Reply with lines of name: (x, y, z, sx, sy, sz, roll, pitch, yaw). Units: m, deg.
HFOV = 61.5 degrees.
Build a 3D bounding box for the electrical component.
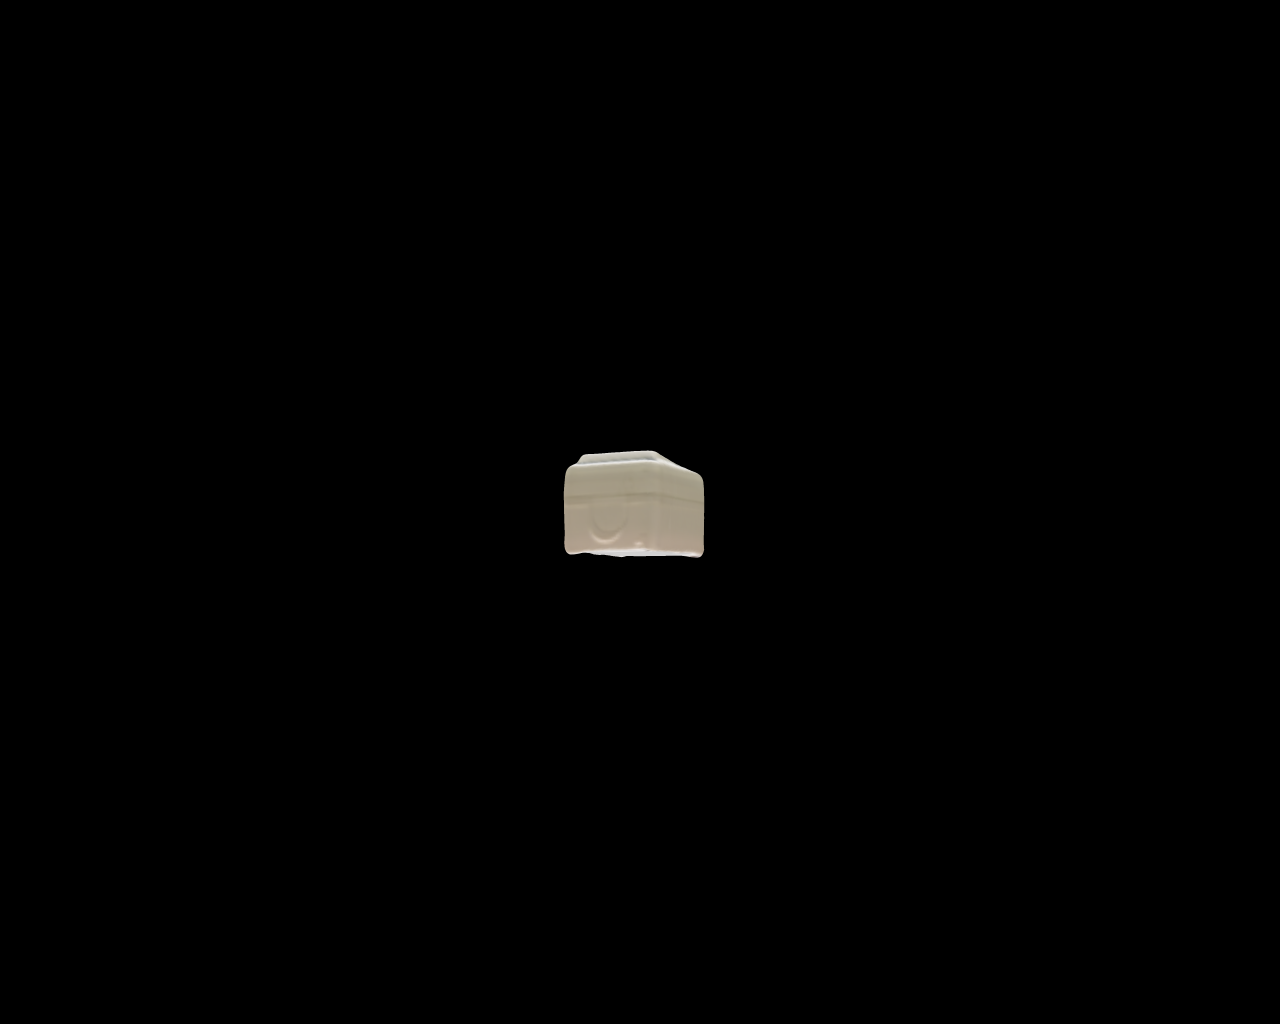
electrical component: (0.001, -0.003, 0.650, 0.062, 0.061, 0.096, -2, -5, 24)
